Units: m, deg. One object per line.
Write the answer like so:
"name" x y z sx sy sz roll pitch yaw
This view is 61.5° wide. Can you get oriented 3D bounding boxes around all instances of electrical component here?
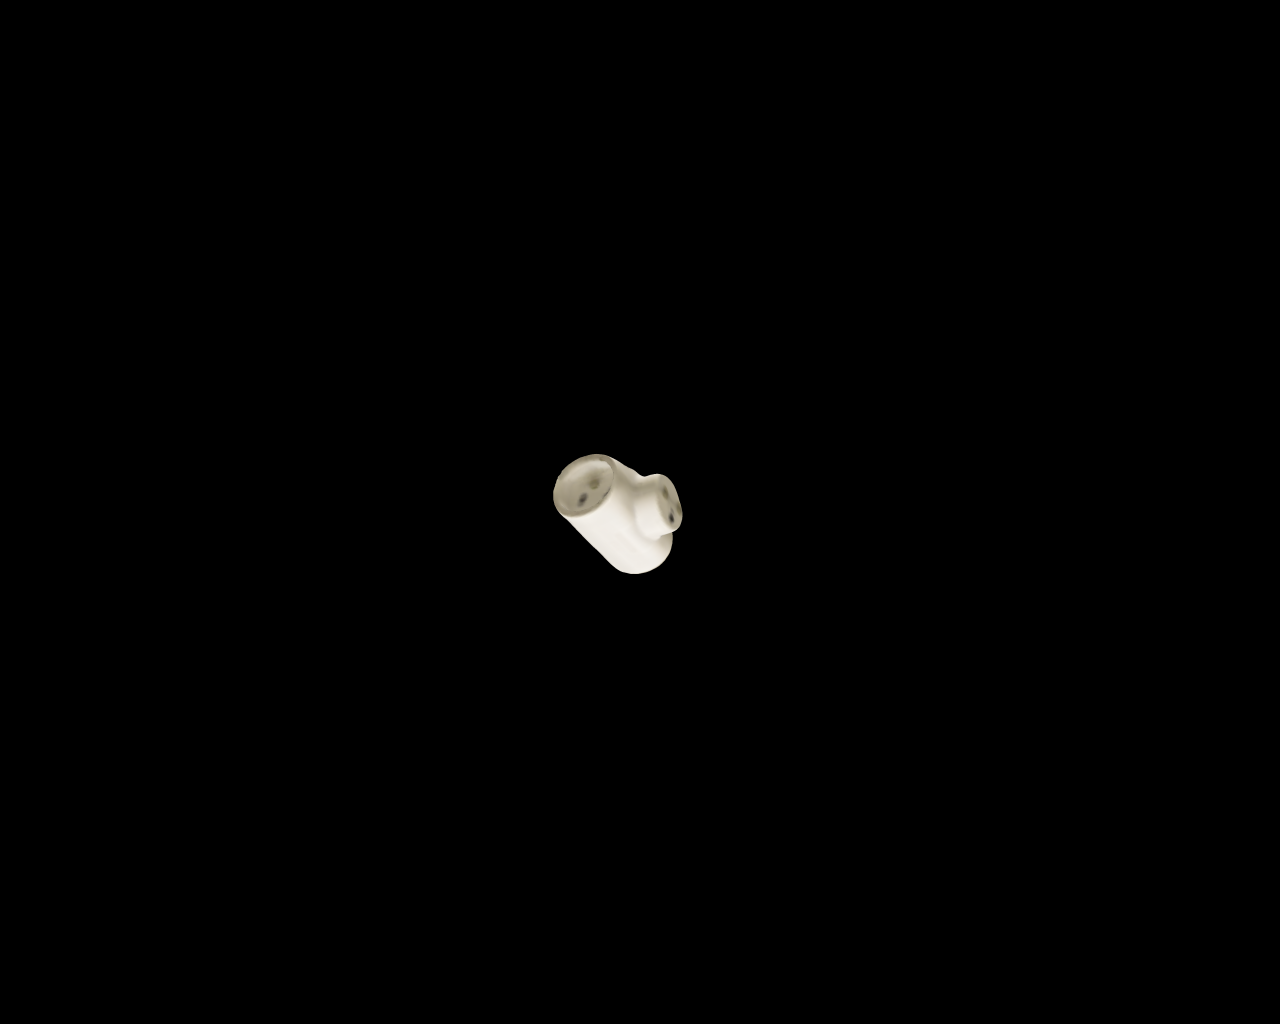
"electrical component" 0.001 -0.003 0.650 0.079 0.043 0.077 -16 -37 22
